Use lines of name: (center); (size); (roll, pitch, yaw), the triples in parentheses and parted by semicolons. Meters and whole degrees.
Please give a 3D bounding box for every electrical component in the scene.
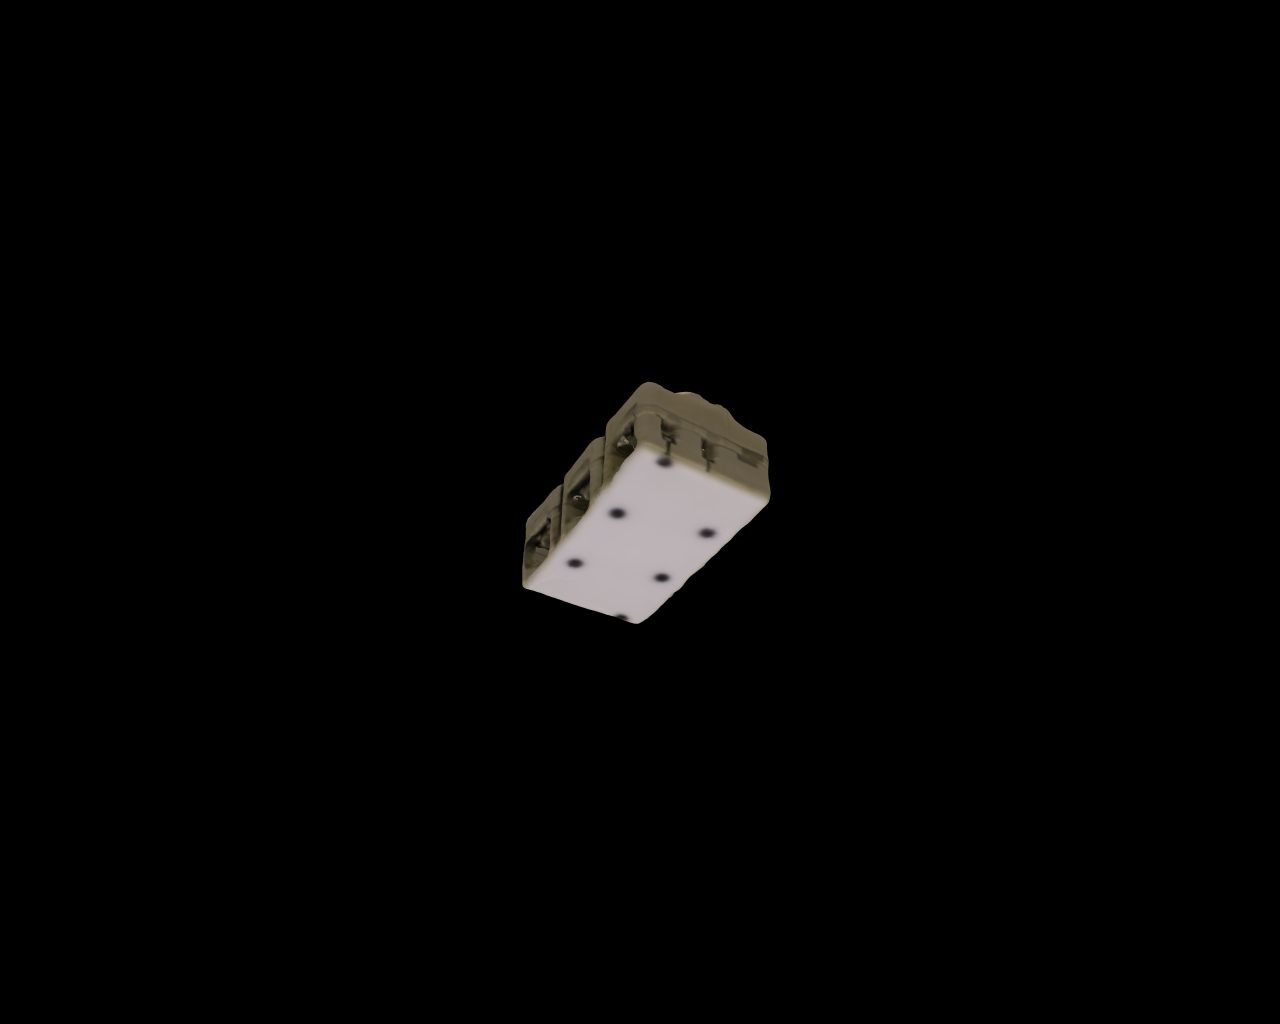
electrical component: (0.001, -0.003, 0.650); (0.089, 0.062, 0.150); (22, -45, -24)
